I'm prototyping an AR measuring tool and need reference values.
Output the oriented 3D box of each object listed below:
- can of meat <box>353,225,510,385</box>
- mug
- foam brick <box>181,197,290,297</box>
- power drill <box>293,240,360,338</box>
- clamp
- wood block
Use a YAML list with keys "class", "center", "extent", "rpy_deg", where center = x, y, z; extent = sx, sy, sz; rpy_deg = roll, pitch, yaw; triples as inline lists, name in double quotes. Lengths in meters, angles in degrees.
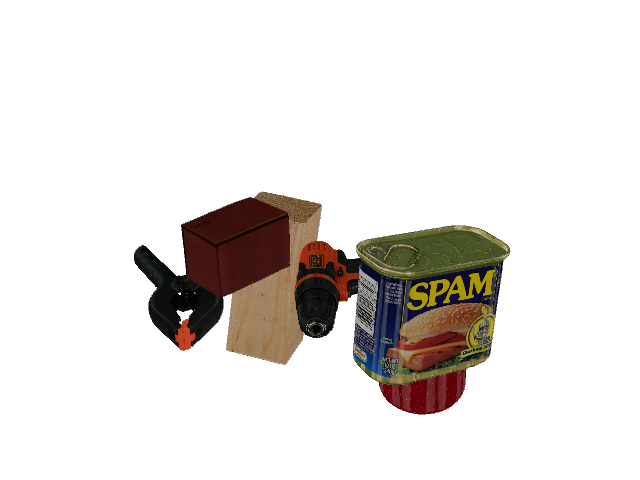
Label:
- class: "can of meat"
  center: [0.072, 0.043, 0.716]
  extent: [0.101, 0.084, 0.058]
  rpy_deg: [-9, 26, -28]
- class: "mug"
  center: [0.095, 0.098, 0.992]
  extent: [0.093, 0.081, 0.117]
  rpy_deg: [3, 38, 9]
- class: "foam brick"
  center: [-0.071, 0.004, 0.904]
  extent: [0.078, 0.051, 0.053]
  rpy_deg: [-24, 34, -34]
- class: "power drill"
  center: [0.063, 0.052, 1.236]
  extent: [0.187, 0.057, 0.184]
  rpy_deg: [-2, 28, 1]
- class: "clamp"
  center: [-0.135, 0.051, 1.154]
  extent: [0.120, 0.039, 0.171]
  rpy_deg: [-13, 39, -7]
- class: "wood block"
  center: [-0.064, 0.050, 1.450]
  extent: [0.090, 0.206, 0.090]
  rpy_deg: [12, 21, 10]
